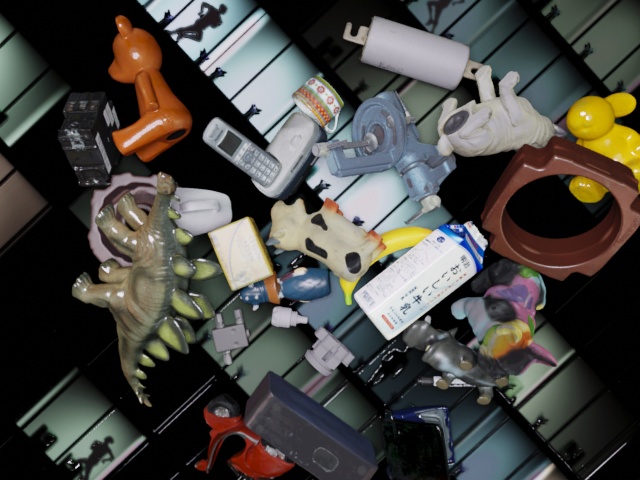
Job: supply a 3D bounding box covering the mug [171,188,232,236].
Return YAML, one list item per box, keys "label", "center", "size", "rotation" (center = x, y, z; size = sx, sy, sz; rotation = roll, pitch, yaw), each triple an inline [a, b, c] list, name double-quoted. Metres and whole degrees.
- label: "mug"
  center: [-0.191, -0.048, 0.848]
  size: [0.107, 0.109, 0.080]
  rotation: [-8, 80, -35]

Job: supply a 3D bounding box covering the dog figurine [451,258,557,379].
- label: "dog figurine"
  center: [0.310, 0.123, 0.852]
  size: [0.108, 0.219, 0.191]
  rotation: [42, 92, -7]

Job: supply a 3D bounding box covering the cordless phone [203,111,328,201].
- label: "cordless phone"
  center: [-0.092, -0.168, 0.894]
  size: [0.184, 0.089, 0.146]
  rotation: [36, 100, 4]

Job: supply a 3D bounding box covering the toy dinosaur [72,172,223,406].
- label: "toy dinosaur"
  center: [-0.264, 0.091, 0.819]
  size: [0.199, 0.105, 0.471]
  rotation: [30, 127, 3]

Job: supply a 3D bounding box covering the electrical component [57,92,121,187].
- label: "electrical component"
  center: [-0.365, -0.169, 0.864]
  size: [0.058, 0.134, 0.114]
  rotation: [-2, 136, -4]

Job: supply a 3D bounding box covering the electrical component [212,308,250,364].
- label: "electrical component"
  center: [-0.154, 0.169, 0.941]
  size: [0.063, 0.021, 0.094]
  rotation: [-11, 93, -1]

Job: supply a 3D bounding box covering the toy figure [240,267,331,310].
- label: "toy figure"
  center: [-0.059, 0.082, 0.922]
  size: [0.155, 0.058, 0.064]
  rotation: [-7, 89, 3]

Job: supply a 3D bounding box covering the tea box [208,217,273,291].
- label: "tea box"
  center: [-0.122, 0.018, 0.859]
  size: [0.068, 0.169, 0.098]
  rotation: [-22, 95, -3]

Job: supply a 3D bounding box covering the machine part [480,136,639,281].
- label: "machine part"
  center: [0.379, -0.049, 0.855]
  size: [0.201, 0.087, 0.201]
  rotation: [24, 128, 3]

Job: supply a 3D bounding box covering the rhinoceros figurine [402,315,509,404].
- label: "rhinoceros figurine"
  center: [0.230, 0.195, 0.907]
  size: [0.190, 0.112, 0.073]
  rotation: [27, 122, -5]

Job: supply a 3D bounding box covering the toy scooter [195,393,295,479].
- label: "toy scooter"
  center: [-0.139, 0.363, 0.925]
  size: [0.184, 0.075, 0.135]
  rotation: [34, 92, 0]

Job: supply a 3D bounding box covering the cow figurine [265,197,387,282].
- label: "cow figurine"
  center: [-0.002, -0.003, 0.896]
  size: [0.195, 0.085, 0.127]
  rotation: [36, 82, 17]

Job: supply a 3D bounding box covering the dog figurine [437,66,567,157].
- label: "dog figurine"
  center: [0.297, -0.164, 0.881]
  size: [0.172, 0.121, 0.190]
  rotation: [-42, 121, 15]

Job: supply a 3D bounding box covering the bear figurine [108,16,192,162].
- label: "bear figurine"
  center: [-0.296, -0.243, 0.870]
  size: [0.132, 0.120, 0.195]
  rotation: [-31, 92, 4]

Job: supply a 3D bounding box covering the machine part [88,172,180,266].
- label: "machine part"
  center: [-0.301, -0.029, 0.911]
  size: [0.179, 0.056, 0.179]
  rotation: [0, 92, -2]

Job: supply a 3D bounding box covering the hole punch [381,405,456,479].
- label: "hole punch"
  center: [0.174, 0.351, 0.935]
  size: [0.116, 0.092, 0.142]
  rotation: [-6, 96, 29]

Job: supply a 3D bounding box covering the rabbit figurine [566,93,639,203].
- label: "rabbit figurine"
  center: [0.463, -0.169, 0.871]
  size: [0.173, 0.122, 0.162]
  rotation: [41, 63, -27]

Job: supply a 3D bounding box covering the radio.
- label: "radio"
  center: [-0.015, 0.323, 0.897]
  size: [0.229, 0.131, 0.073]
  rotation: [35, 90, -3]

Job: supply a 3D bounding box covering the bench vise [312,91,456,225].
- label: "bench vise"
  center: [0.097, -0.133, 0.861]
  size: [0.240, 0.129, 0.223]
  rotation: [-13, 85, -34]

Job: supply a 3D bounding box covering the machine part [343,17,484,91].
- label: "machine part"
  center: [0.157, -0.310, 0.896]
  size: [0.243, 0.079, 0.079]
  rotation: [16, 92, -3]
